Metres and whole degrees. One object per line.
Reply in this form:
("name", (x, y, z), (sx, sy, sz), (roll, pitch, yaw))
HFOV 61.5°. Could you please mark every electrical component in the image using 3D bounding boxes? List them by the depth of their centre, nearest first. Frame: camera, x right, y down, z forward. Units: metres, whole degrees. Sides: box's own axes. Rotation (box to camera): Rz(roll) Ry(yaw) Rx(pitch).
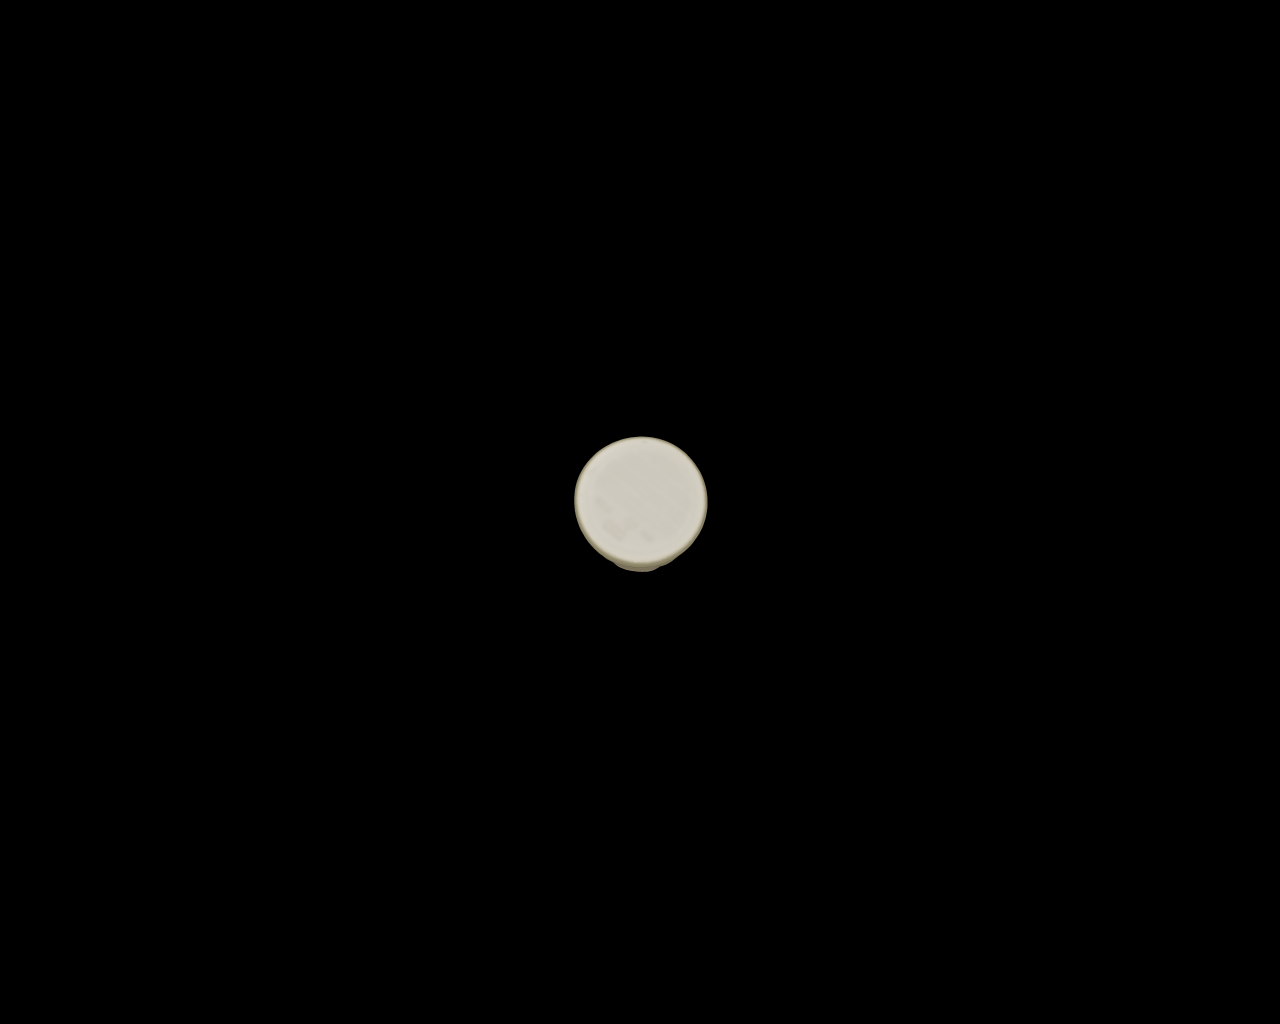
("electrical component", (0.001, -0.003, 0.650), (0.080, 0.080, 0.051), (0, -12, 0))
